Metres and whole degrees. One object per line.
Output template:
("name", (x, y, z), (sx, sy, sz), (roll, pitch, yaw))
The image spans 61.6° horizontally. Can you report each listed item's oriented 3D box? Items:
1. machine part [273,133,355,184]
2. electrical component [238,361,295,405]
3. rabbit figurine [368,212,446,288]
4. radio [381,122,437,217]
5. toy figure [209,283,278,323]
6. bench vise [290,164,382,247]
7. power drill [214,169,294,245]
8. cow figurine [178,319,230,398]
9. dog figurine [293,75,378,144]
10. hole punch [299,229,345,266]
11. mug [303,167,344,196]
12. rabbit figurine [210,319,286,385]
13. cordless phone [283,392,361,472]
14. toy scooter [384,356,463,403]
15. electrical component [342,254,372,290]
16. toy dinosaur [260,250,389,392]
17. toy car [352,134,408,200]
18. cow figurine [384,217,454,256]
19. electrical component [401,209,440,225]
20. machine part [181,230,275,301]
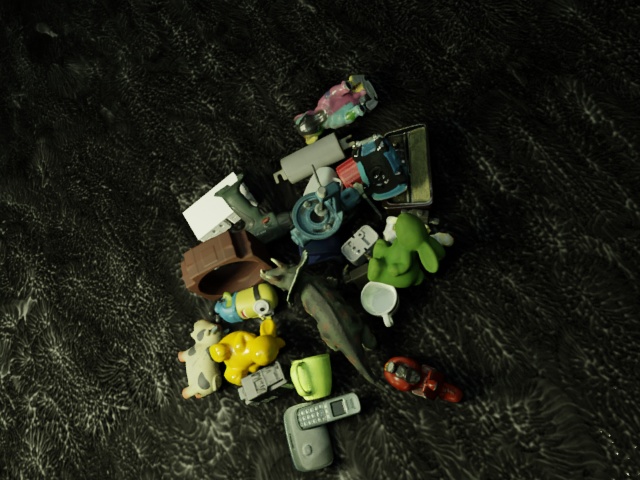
("machine part", (-0.019, -0.223, 1.468), (0.243, 0.079, 0.079), (-25, 65, 11))
("electrical component", (-0.124, 0.345, 1.283), (0.134, 0.114, 0.058), (-28, 62, 7))
("rabbit figurine", (0.196, 0.025, 1.205), (0.159, 0.170, 0.121), (24, 37, 14))
("radio", (0.221, -0.176, 1.363), (0.131, 0.073, 0.229), (-6, 69, 19))
("toy figure", (-0.196, 0.165, 1.394), (0.180, 0.082, 0.089), (-12, 70, 19))
("bench vise", (0.026, -0.079, 1.262), (0.224, 0.240, 0.129), (-27, 72, -8))
("power drill", (-0.165, -0.086, 1.435), (0.232, 0.086, 0.207), (-33, 106, 9))
("cow figurine", (-0.294, 0.297, 1.381), (0.127, 0.085, 0.195), (-21, 63, 19))
("dog figurine", (0.033, -0.351, 1.480), (0.219, 0.191, 0.108), (-25, 101, 37))
("hole punch", (-0.003, -0.004, 1.380), (0.116, 0.092, 0.142), (-16, 63, 11))
("mug", (0.014, -0.141, 1.420), (0.110, 0.080, 0.107), (-8, 57, 43))
("rabbit figurine", (-0.155, 0.271, 1.306), (0.173, 0.162, 0.121), (-19, 97, 50))
("cordless phone", (0.017, 0.432, 1.220), (0.184, 0.088, 0.146), (-21, 65, 8))
("toy scooter", (0.215, 0.301, 1.162), (0.184, 0.135, 0.075), (17, 80, 26))
("electrical component", (0.105, 0.079, 1.315), (0.102, 0.078, 0.045), (-32, 52, 10))
("toy dinosaur", (0.023, 0.173, 1.248), (0.131, 0.192, 0.405), (-45, 62, 3))
("toy car", (0.143, -0.184, 1.296), (0.109, 0.161, 0.103), (-21, 23, 22))
("cow figurine", (0.233, 0.008, 1.297), (0.168, 0.068, 0.098), (17, 84, 28))
("electrical component", (0.246, -0.056, 1.314), (0.094, 0.063, 0.021), (8, 73, 12))
("machine part", (-0.235, 0.065, 1.375), (0.201, 0.201, 0.087), (-27, 61, 10))
